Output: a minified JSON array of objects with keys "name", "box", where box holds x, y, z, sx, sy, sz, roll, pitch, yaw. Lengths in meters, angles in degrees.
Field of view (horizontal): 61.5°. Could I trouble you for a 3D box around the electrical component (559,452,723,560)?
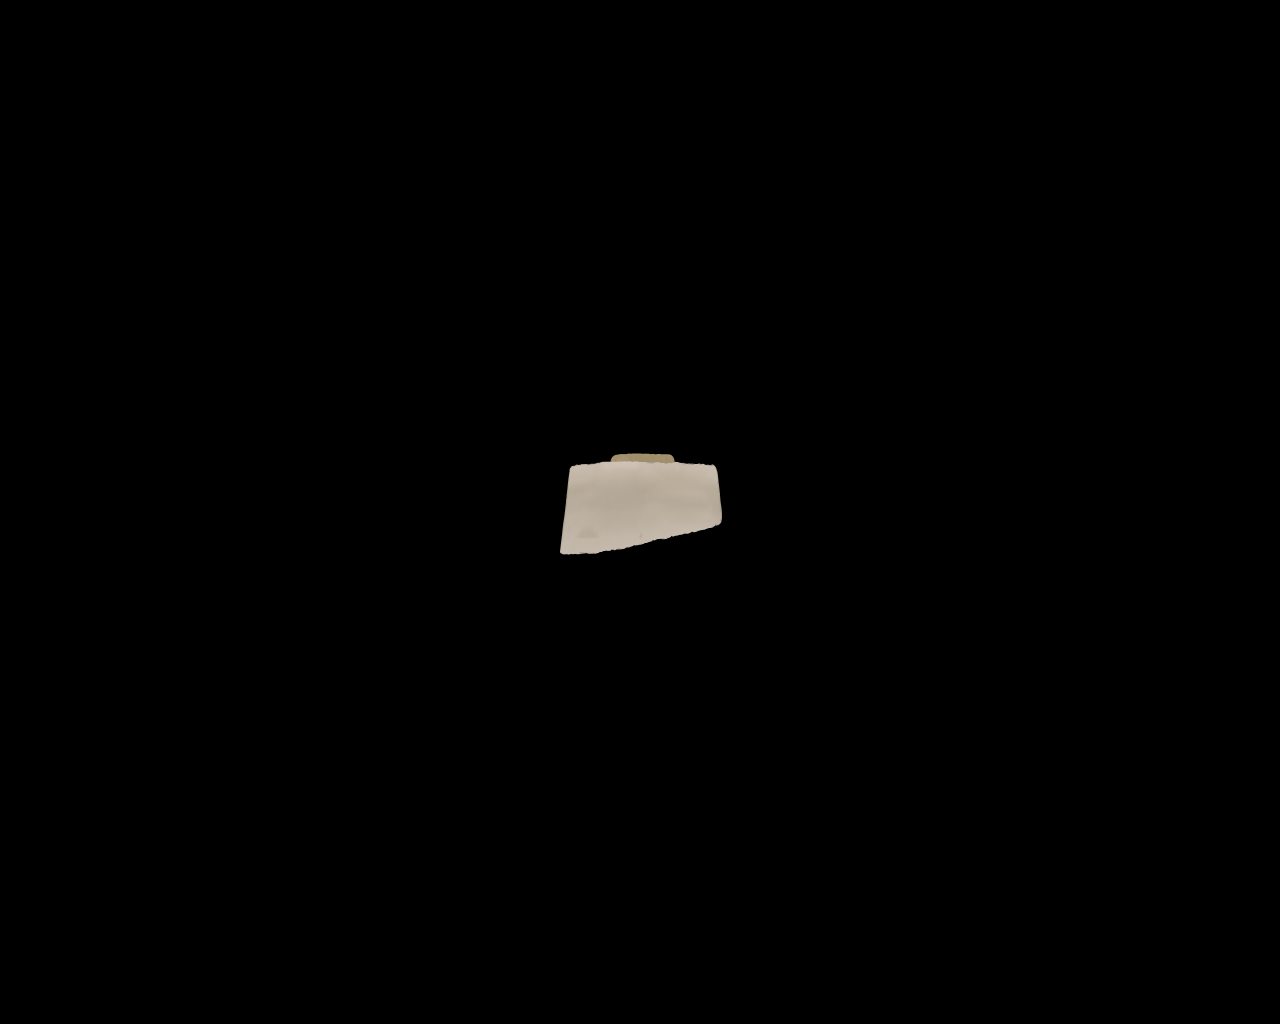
[{"name":"electrical component","box":[0.001,-0.003,0.650,0.099,0.064,0.099,0,-3,0]}]
